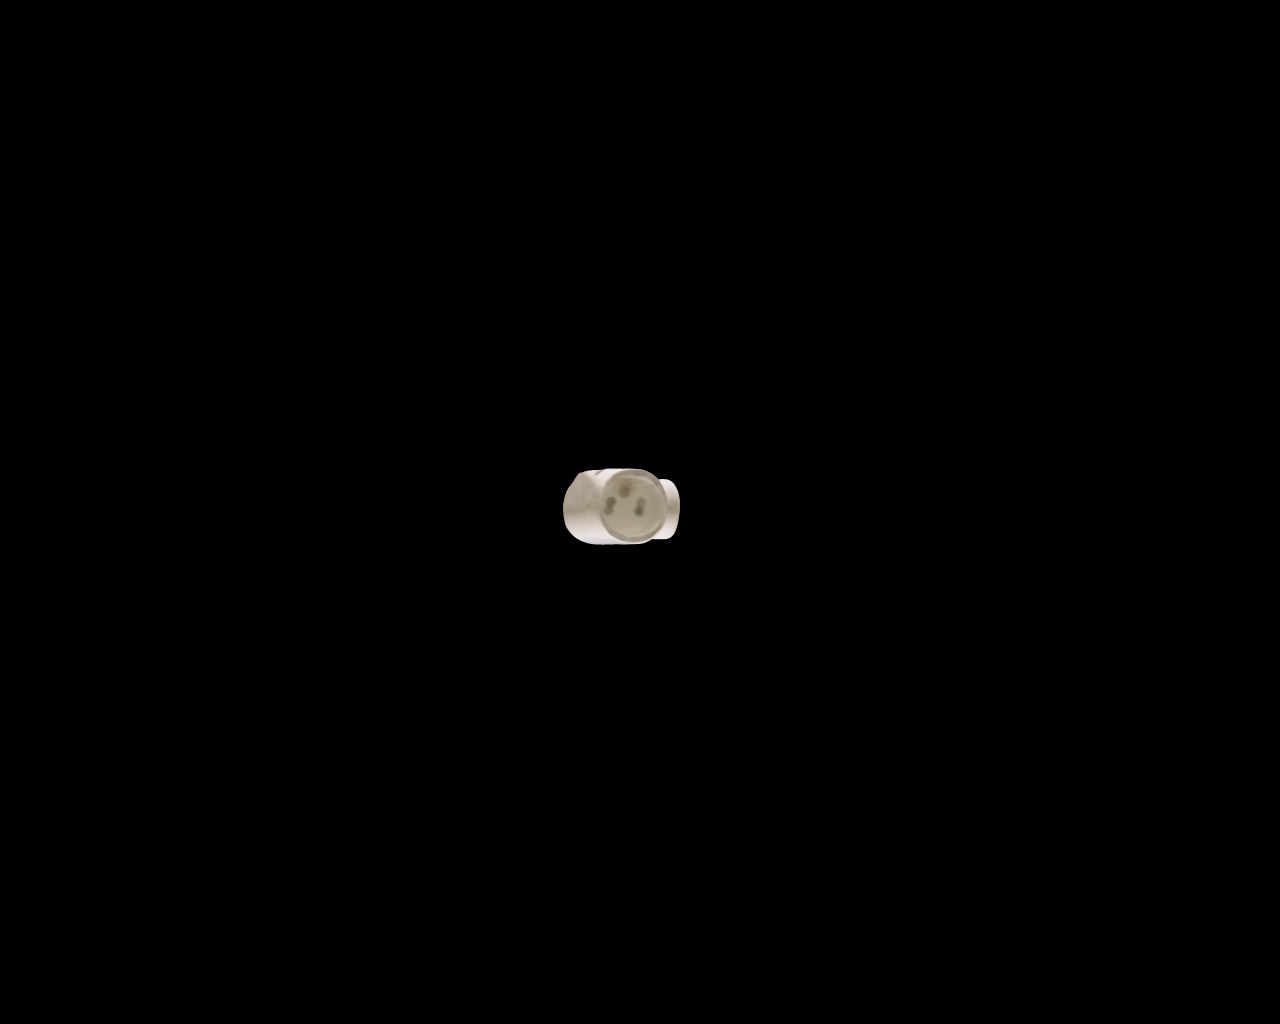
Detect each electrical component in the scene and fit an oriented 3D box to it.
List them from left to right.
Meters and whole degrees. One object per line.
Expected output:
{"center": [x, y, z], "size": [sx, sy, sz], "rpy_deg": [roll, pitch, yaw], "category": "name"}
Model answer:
{"center": [0.001, -0.003, 0.650], "size": [0.079, 0.044, 0.077], "rpy_deg": [1, -2, -19], "category": "electrical component"}
